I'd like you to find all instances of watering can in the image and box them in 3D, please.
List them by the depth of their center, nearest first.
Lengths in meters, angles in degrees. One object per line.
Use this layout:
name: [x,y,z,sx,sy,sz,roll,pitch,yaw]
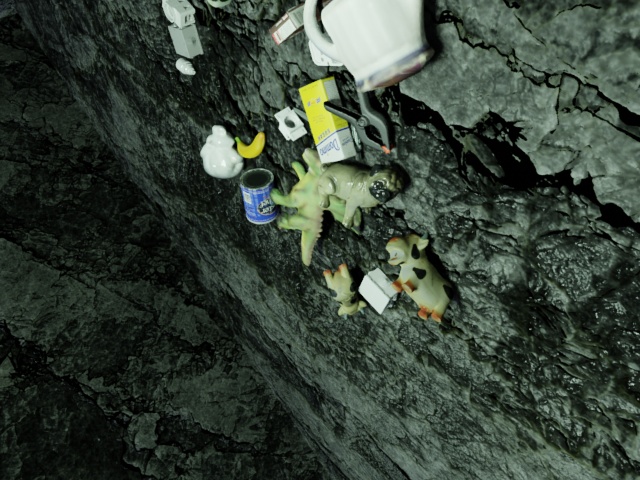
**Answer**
watering can: [0.111,-0.369,0.823,0.345,0.106,0.222,-13,113,48]

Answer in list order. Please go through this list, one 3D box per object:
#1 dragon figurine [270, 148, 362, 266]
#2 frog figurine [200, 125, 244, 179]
dragon figurine: [0.004,-0.068,1.345,0.244,0.124,0.401,18,136,40]
frog figurine: [-0.304,-0.275,1.623,0.137,0.126,0.155,18,135,3]
